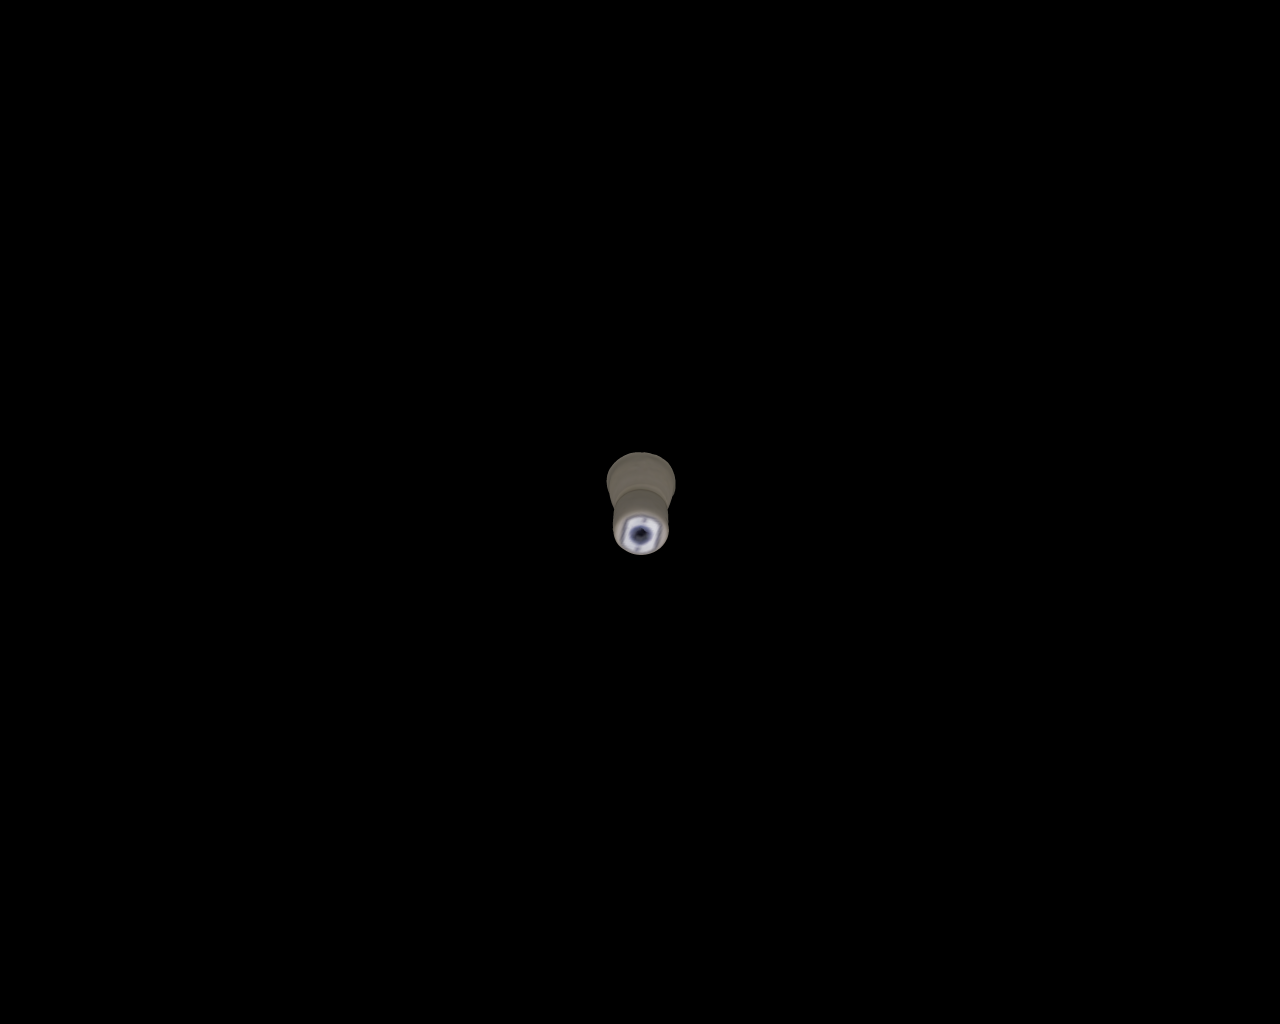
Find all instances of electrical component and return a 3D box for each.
[{"bbox_3d":[0.001,-0.003,0.650,0.044,0.044,0.065,0,32,0],"label":"electrical component"}]
